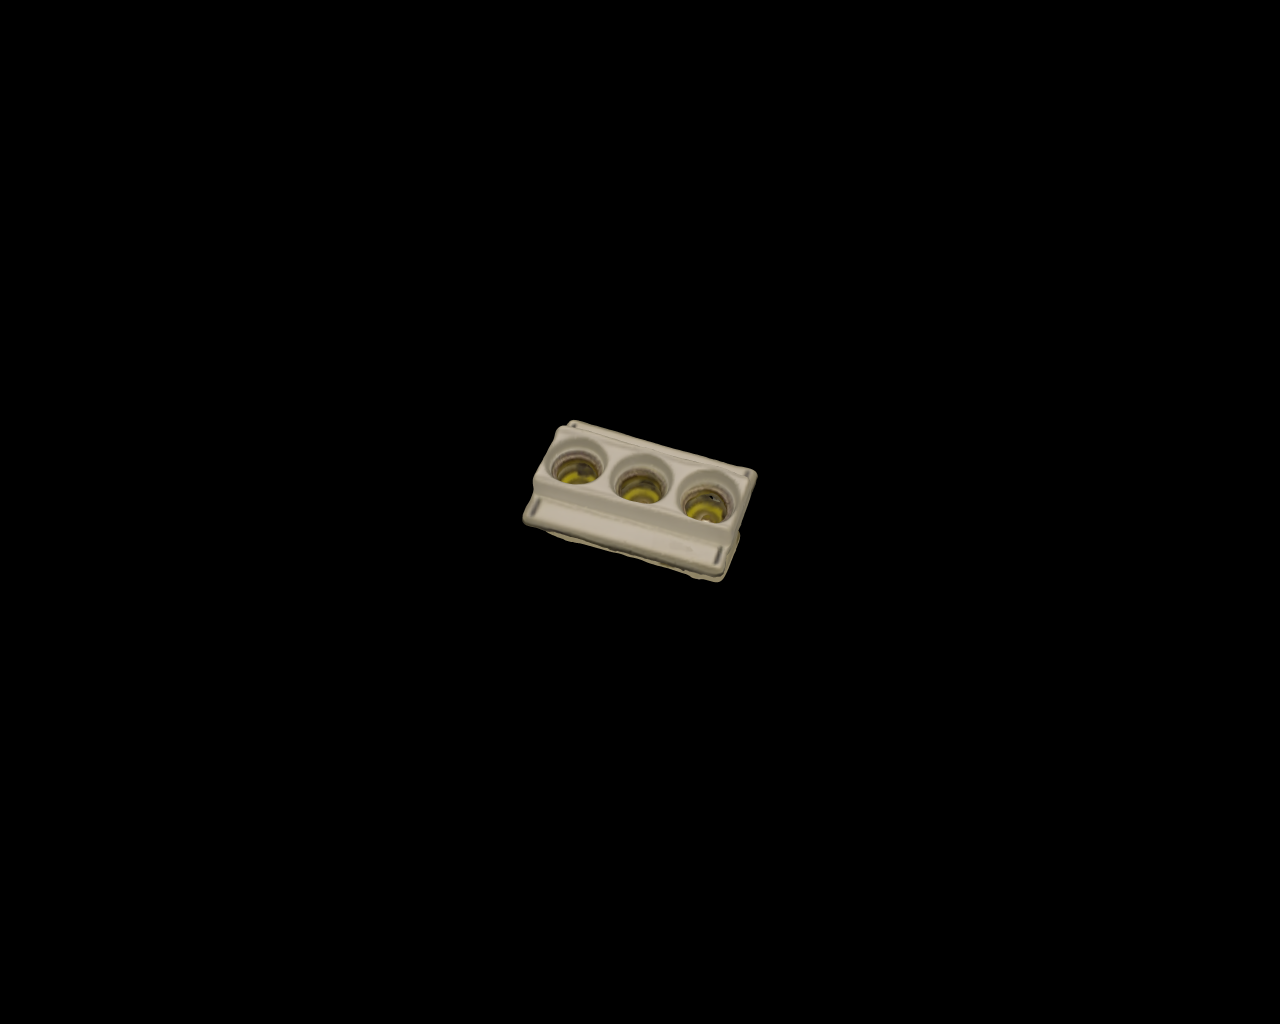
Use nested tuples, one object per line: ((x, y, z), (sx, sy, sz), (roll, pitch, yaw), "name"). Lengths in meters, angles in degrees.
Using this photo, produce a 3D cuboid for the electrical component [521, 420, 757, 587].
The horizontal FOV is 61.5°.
((0.001, -0.003, 0.650), (0.121, 0.079, 0.063), (15, -35, 11), "electrical component")
